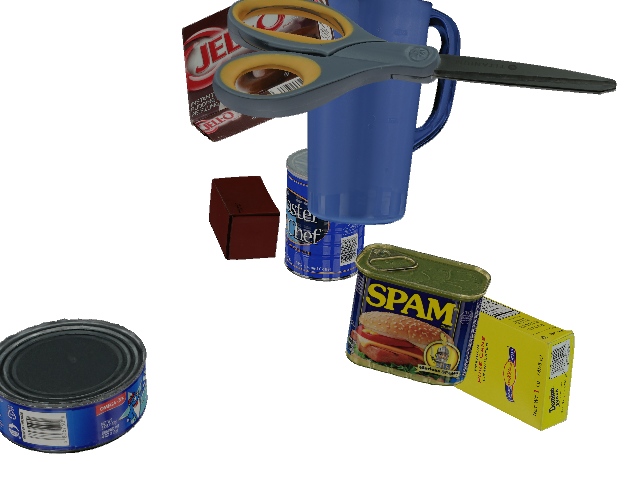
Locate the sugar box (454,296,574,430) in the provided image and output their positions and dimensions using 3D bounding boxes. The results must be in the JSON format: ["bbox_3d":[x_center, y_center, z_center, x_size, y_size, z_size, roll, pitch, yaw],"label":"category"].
[{"bbox_3d":[0.164,0.108,1.046,0.048,0.093,0.176,-14,24,-39],"label":"sugar box"}]

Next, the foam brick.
[{"bbox_3d":[-0.077,-0.023,1.060,0.053,0.051,0.078,-3,32,-18],"label":"foam brick"}]

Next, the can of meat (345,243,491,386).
[{"bbox_3d":[0.073,0.059,0.826,0.102,0.084,0.057,14,25,14],"label":"can of meat"}]

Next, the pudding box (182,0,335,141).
[{"bbox_3d":[-0.044,-0.134,0.778,0.114,0.090,0.039,-19,-30,18],"label":"pudding box"}]

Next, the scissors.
[{"bbox_3d":[0.034,-0.078,0.527,0.202,0.016,0.096,21,52,21],"label":"scissors"}]

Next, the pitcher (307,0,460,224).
[{"bbox_3d":[0.056,-0.143,1.153,0.149,0.243,0.144,8,11,25],"label":"pitcher"}]

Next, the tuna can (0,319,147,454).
[{"bbox_3d":[-0.138,0.079,0.587,0.086,0.034,0.086,1,27,-1],"label":"tuna can"}]

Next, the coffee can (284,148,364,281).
[{"bbox_3d":[0.007,-0.034,1.339,0.103,0.140,0.103,2,27,-1],"label":"coffee can"}]
